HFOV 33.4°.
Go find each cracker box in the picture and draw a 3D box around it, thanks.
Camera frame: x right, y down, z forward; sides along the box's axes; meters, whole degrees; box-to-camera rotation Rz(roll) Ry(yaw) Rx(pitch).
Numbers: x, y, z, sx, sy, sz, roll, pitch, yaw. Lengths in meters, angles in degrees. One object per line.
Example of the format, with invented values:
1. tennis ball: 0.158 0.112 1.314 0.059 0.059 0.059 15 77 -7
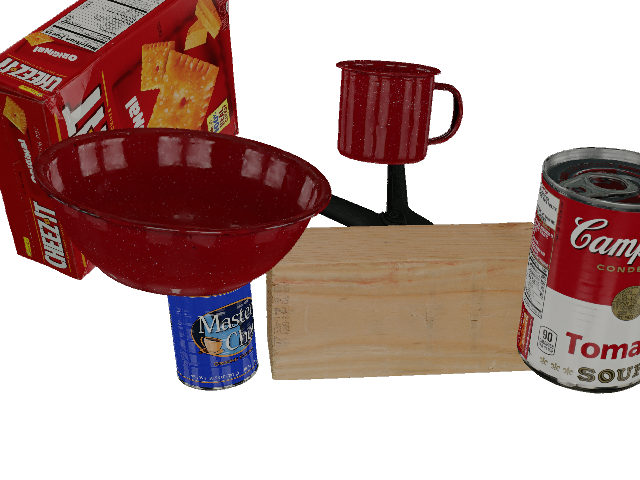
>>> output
1. cracker box: -0.148 -0.099 0.805 0.072 0.164 0.213 20 46 22

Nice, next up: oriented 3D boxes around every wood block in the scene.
1. wood block: 0.064 0.043 0.786 0.206 0.090 0.091 -1 17 -5

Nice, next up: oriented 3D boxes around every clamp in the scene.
1. clamp: 0.068 -0.018 1.227 0.164 0.210 0.036 -13 -38 -26

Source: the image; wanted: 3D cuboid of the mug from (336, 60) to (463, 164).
1. mug: 0.070 -0.115 0.956 0.117 0.081 0.093 1 16 -8

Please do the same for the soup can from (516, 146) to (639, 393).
1. soup can: 0.135 0.014 0.520 0.068 0.102 0.068 2 27 -1

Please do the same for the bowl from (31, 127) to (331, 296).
1. bowl: -0.077 -0.013 0.590 0.162 0.055 0.162 7 22 -3

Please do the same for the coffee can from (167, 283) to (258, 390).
1. coffee can: -0.132 0.096 1.297 0.103 0.140 0.103 -3 25 1
